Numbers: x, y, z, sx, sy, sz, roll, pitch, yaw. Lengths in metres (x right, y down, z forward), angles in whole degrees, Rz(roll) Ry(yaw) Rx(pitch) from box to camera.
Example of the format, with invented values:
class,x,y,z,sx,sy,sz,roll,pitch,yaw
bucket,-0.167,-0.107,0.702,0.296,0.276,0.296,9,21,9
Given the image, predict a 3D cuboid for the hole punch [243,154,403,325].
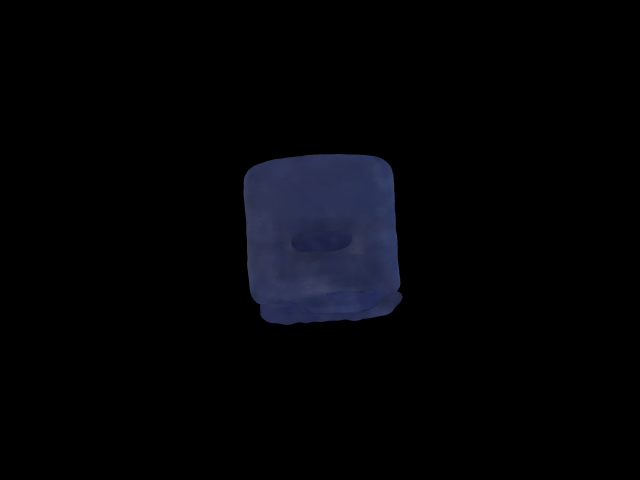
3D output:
class,x,y,z,sx,sy,sz,roll,pitch,yaw
hole punch,0.004,0.001,0.400,0.108,0.091,0.101,-4,62,-2
